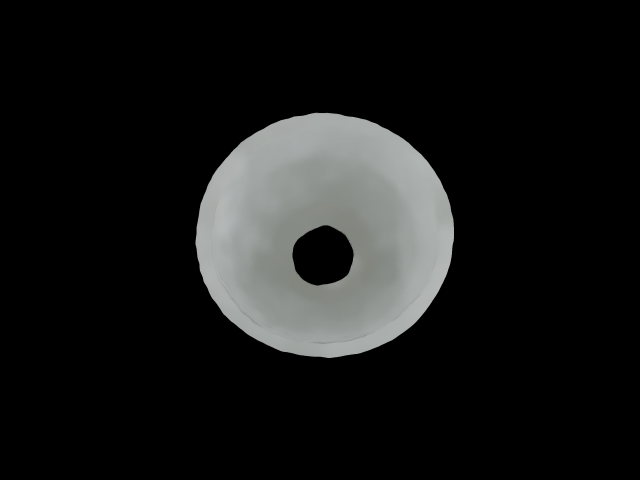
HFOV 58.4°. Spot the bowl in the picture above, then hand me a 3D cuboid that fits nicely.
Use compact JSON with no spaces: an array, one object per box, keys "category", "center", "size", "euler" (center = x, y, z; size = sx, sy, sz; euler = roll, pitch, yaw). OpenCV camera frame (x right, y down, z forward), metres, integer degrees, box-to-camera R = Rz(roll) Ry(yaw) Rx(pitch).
[{"category":"bowl","center":[0.004,0.001,0.400],"size":[0.167,0.075,0.167],"euler":[0,73,0]}]
